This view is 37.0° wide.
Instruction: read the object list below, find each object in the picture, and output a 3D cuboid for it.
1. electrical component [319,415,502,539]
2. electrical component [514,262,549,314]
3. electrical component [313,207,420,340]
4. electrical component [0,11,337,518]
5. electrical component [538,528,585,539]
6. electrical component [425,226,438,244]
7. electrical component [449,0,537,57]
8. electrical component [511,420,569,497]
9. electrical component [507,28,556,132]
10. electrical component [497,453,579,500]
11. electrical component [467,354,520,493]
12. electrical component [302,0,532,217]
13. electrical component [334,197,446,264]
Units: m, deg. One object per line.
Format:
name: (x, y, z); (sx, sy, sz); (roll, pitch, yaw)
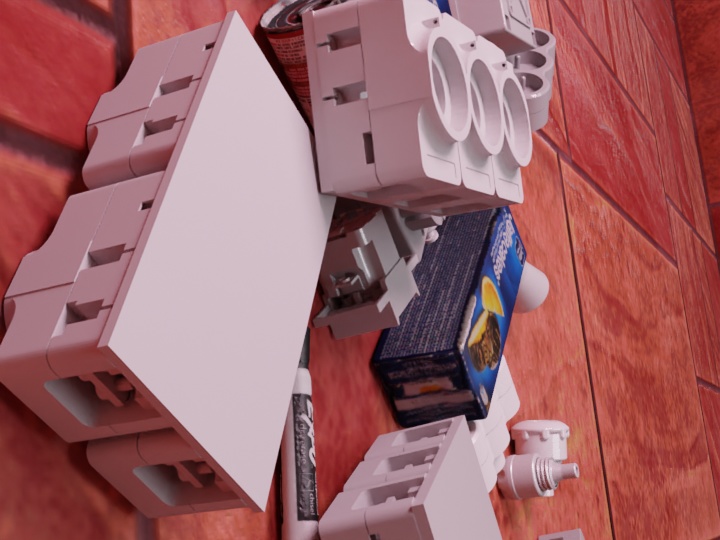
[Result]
electrical component: (0.029, 0.146, 0.573); (0.150, 0.062, 0.089); (-33, 107, -75)
electrical component: (0.128, 0.003, 0.915); (0.065, 0.044, 0.044); (44, 41, -45)
electrical component: (0.000, 0.000, 0.632); (0.063, 0.042, 0.081); (68, 25, -14)
electrical component: (-0.072, -0.005, 0.451); (0.105, 0.060, 0.186); (57, 31, -39)
electrical component: (0.172, 0.253, 0.892); (0.055, 0.048, 0.066); (-74, 145, -59)
electrical component: (0.033, -0.050, 0.728); (0.078, 0.040, 0.040); (60, 30, -35)
electrical component: (0.115, -0.254, 0.983); (0.109, 0.056, 0.108); (-5, 84, -66)
electrical component: (0.150, 0.156, 0.890); (0.048, 0.048, 0.062); (12, 75, -64)
electrical component: (0.162, -0.173, 1.056); (0.138, 0.052, 0.073); (-73, 164, -48)
electrical component: (0.140, 0.160, 0.843); (0.035, 0.061, 0.035); (39, 45, -54)
electrical component: (0.076, 0.119, 0.732); (0.073, 0.052, 0.138); (69, 26, -20)
electrical component: (0.037, -0.081, 0.563); (0.150, 0.062, 0.089); (4, 78, -64)
electrical component: (0.029, -0.042, 0.671); (0.065, 0.077, 0.047); (61, 29, -34)
